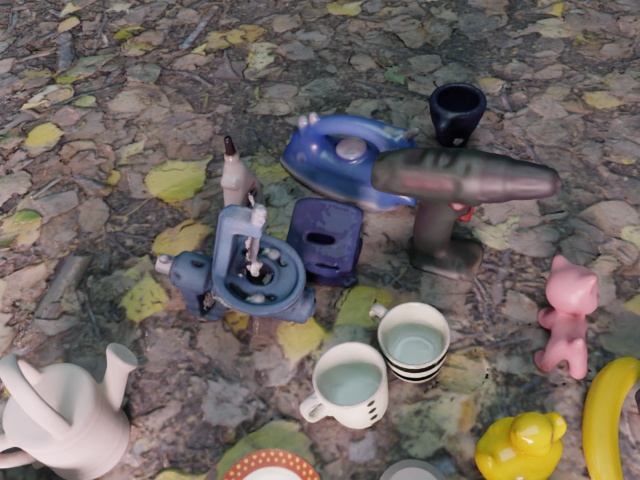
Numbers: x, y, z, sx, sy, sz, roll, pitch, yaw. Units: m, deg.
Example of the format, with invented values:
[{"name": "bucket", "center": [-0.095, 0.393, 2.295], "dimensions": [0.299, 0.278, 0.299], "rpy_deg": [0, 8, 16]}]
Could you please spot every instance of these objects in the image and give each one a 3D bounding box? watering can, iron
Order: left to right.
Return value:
[{"name": "watering can", "center": [-0.287, 0.183, 0.637], "dimensions": [0.100, 0.194, 0.173], "rpy_deg": [21, 57, 22]}, {"name": "iron", "center": [0.043, -0.143, 0.899], "dimensions": [0.257, 0.142, 0.119], "rpy_deg": [16, 55, 18]}]

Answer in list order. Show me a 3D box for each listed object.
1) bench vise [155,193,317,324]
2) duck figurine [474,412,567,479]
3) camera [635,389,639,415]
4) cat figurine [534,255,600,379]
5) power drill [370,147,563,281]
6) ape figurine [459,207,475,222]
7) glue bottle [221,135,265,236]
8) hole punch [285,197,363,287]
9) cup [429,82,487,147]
[{"name": "bench vise", "center": [-0.116, 0.036, 0.720], "dimensions": [0.207, 0.220, 0.121], "rpy_deg": [-8, 51, 0]}, {"name": "duck figurine", "center": [0.221, 0.220, 0.623], "dimensions": [0.104, 0.086, 0.077], "rpy_deg": [-20, 52, -10]}, {"name": "camera", "center": [0.415, 0.207, 0.604], "dimensions": [0.143, 0.101, 0.136], "rpy_deg": [-13, 51, -4]}, {"name": "cat figurine", "center": [0.308, 0.087, 0.701], "dimensions": [0.067, 0.118, 0.128], "rpy_deg": [7, 52, 12]}, {"name": "power drill", "center": [0.180, -0.039, 0.758], "dimensions": [0.229, 0.209, 0.076], "rpy_deg": [15, 54, 17]}, {"name": "ape figurine", "center": [0.215, -0.086, 0.867], "dimensions": [0.078, 0.092, 0.076], "rpy_deg": [-26, 53, -14]}, {"name": "glue bottle", "center": [-0.120, -0.085, 0.849], "dimensions": [0.037, 0.173, 0.078], "rpy_deg": [11, 53, 15]}, {"name": "hole punch", "center": [0.008, 0.003, 0.817], "dimensions": [0.108, 0.091, 0.101], "rpy_deg": [9, 53, 13]}, {"name": "cup", "center": [0.220, -0.190, 0.948], "dimensions": [0.091, 0.095, 0.118], "rpy_deg": [20, 56, 21]}]
